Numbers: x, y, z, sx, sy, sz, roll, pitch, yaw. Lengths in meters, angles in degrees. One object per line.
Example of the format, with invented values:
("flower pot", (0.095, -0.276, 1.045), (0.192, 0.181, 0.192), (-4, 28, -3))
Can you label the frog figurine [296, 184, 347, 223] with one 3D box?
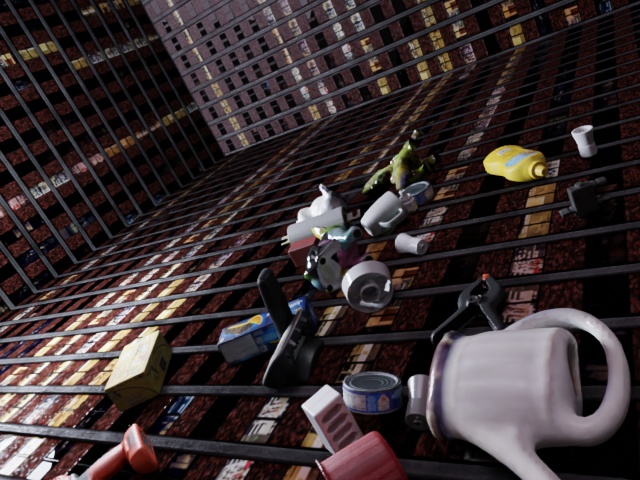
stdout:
("frog figurine", (0.005, -0.077, 1.527), (0.159, 0.122, 0.139), (-62, 29, 7))

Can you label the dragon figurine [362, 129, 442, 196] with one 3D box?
("dragon figurine", (0.222, -0.194, 1.538), (0.239, 0.122, 0.418), (-37, 6, 40))

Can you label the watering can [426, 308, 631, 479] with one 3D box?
("watering can", (0.219, 0.192, 0.575), (0.223, 0.103, 0.354), (-13, 24, 36))
